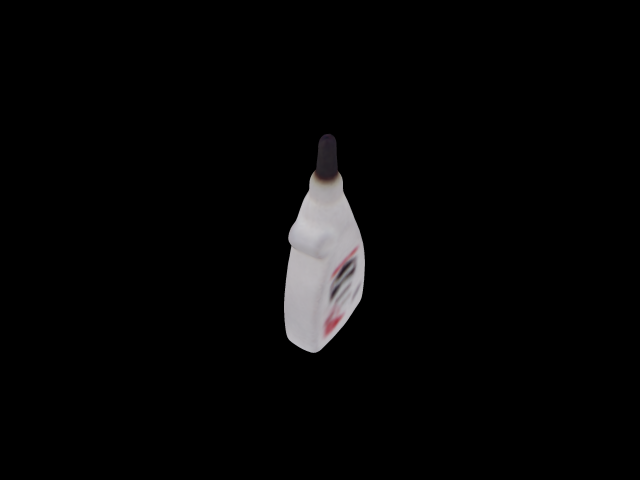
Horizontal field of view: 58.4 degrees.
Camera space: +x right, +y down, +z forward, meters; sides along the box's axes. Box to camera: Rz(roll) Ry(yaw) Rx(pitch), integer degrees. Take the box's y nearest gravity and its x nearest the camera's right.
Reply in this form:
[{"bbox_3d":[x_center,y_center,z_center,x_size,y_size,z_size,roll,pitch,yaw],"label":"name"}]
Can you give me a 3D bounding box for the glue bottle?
[{"bbox_3d":[0.004,0.001,0.400,0.037,0.173,0.078,22,49,21],"label":"glue bottle"}]
